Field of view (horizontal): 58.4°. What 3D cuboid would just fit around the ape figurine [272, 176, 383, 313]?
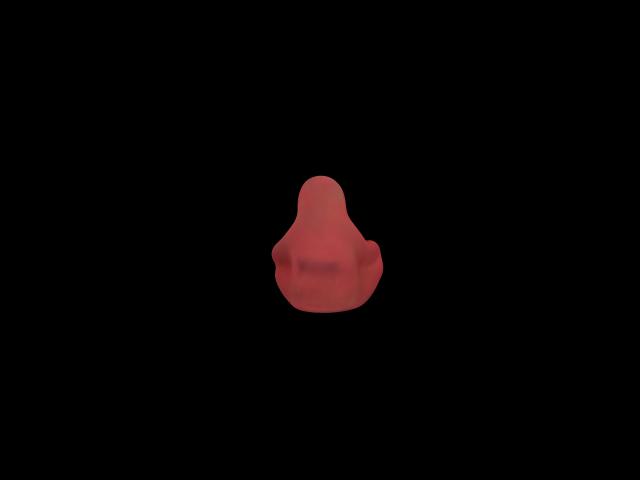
[{"bbox_3d":[0.004,0.001,0.400,0.077,0.092,0.076,1,5,16],"label":"ape figurine"}]
